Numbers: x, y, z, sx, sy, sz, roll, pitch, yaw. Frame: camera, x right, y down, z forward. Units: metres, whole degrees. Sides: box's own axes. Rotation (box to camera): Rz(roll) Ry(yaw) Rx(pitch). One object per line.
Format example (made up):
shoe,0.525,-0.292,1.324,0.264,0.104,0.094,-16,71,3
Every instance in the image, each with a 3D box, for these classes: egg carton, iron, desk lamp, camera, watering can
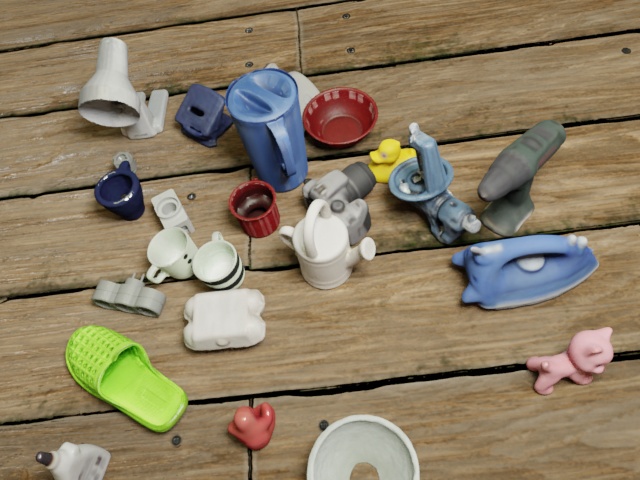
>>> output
egg carton,-0.170,0.144,1.025,0.150,0.069,0.107,-7,59,3
iron,0.364,0.031,0.978,0.258,0.142,0.118,-10,59,2
desk lamp,-0.425,-0.312,1.239,0.118,0.214,0.203,-4,60,5
camera,0.053,-0.088,1.112,0.137,0.101,0.143,-40,63,-15
watering can,0.010,0.002,1.011,0.172,0.194,0.101,-5,59,5

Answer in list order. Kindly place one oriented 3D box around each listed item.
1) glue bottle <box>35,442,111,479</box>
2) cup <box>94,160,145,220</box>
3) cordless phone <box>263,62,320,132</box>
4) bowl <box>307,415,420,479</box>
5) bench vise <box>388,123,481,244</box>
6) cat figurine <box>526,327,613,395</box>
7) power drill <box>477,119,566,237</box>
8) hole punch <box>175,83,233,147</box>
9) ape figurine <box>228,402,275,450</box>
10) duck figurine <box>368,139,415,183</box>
glue bottle,-0.383,0.345,0.876,0.037,0.173,0.078,11,62,14
cup,-0.399,-0.095,1.179,0.091,0.095,0.118,-1,60,7
cordless phone,-0.068,-0.317,1.212,0.094,0.185,0.148,19,64,18
bowl,0.067,0.356,0.867,0.167,0.075,0.167,-3,60,6
bench vise,0.214,-0.108,1.033,0.207,0.220,0.122,28,67,21
cat figurine,0.399,0.185,0.897,0.128,0.118,0.067,-16,59,-2
power drill,0.346,-0.100,1.017,0.075,0.209,0.230,35,70,24
hole punch,-0.260,-0.277,1.268,0.108,0.091,0.101,29,68,22
ape figurine,-0.112,0.293,0.917,0.078,0.092,0.076,-11,59,1
duck figurine,0.146,-0.169,1.155,0.104,0.086,0.077,-16,59,-2
